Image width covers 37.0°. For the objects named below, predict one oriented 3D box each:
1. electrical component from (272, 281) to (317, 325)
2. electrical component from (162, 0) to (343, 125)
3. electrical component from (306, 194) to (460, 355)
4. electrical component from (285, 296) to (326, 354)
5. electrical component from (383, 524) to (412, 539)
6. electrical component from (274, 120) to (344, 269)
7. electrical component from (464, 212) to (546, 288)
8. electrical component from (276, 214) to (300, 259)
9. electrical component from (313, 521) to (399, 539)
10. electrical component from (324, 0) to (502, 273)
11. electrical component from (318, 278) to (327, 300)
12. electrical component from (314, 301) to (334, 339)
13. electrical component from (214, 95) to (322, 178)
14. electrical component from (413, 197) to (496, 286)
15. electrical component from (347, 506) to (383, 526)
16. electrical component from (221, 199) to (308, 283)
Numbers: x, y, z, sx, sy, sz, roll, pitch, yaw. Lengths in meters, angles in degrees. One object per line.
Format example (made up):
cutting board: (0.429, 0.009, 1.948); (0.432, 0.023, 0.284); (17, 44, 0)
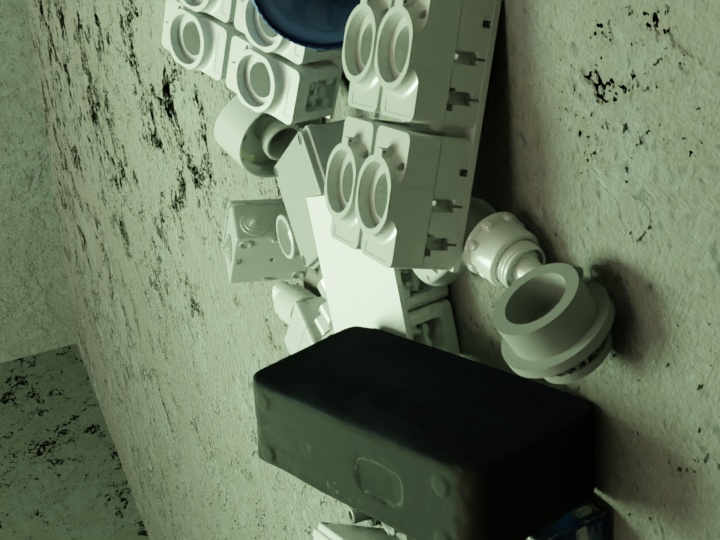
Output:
electrical component: (-0.071, 0.039, 1.180); (0.081, 0.043, 0.043); (-150, 49, -61)
electrical component: (-0.099, -0.216, 0.955); (0.186, 0.060, 0.105); (35, 127, 32)
electrical component: (0.022, 0.004, 0.878); (0.089, 0.062, 0.150); (-2, 102, 49)
electrical component: (-0.034, 0.072, 1.084); (0.096, 0.062, 0.061); (110, 140, -56)
electrical component: (0.041, 0.199, 0.963); (0.050, 0.056, 0.089); (41, 152, 55)
electrical component: (-0.027, -0.068, 0.981); (0.109, 0.056, 0.108); (141, 112, -67)
electrical component: (0.103, -0.006, 0.715); (0.062, 0.048, 0.048); (43, 143, 43)
electrical component: (-0.049, -0.038, 1.058); (0.045, 0.055, 0.045); (165, 90, -69)
electrical component: (0.019, 0.280, 1.011); (0.109, 0.109, 0.056); (-177, 97, -68)
electrical component: (0.030, -0.102, 0.741); (0.105, 0.060, 0.186); (-150, 65, -61)
electrical component: (-0.014, 0.026, 1.034); (0.046, 0.040, 0.040); (61, 155, 21)
electrical component: (0.003, 0.048, 0.969); (0.078, 0.058, 0.057); (-41, 63, 20)
electrical component: (-0.088, -0.139, 1.034); (0.064, 0.099, 0.099); (51, 149, 35)
electrical component: (0.063, -0.036, 0.793); (0.077, 0.043, 0.079); (133, 121, -65)
electrical component: (0.019, 0.231, 1.055); (0.043, 0.062, 0.043); (165, 90, -69)
electrical component: (-0.095, -0.029, 1.123); (0.099, 0.100, 0.048); (108, 154, -55)
